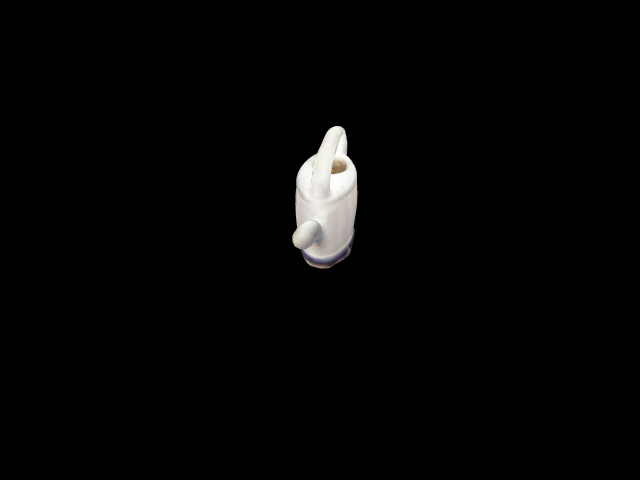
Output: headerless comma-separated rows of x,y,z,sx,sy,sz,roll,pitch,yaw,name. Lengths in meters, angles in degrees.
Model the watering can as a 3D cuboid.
0.003,-0.043,0.850,0.104,0.219,0.356,7,41,9,watering can
